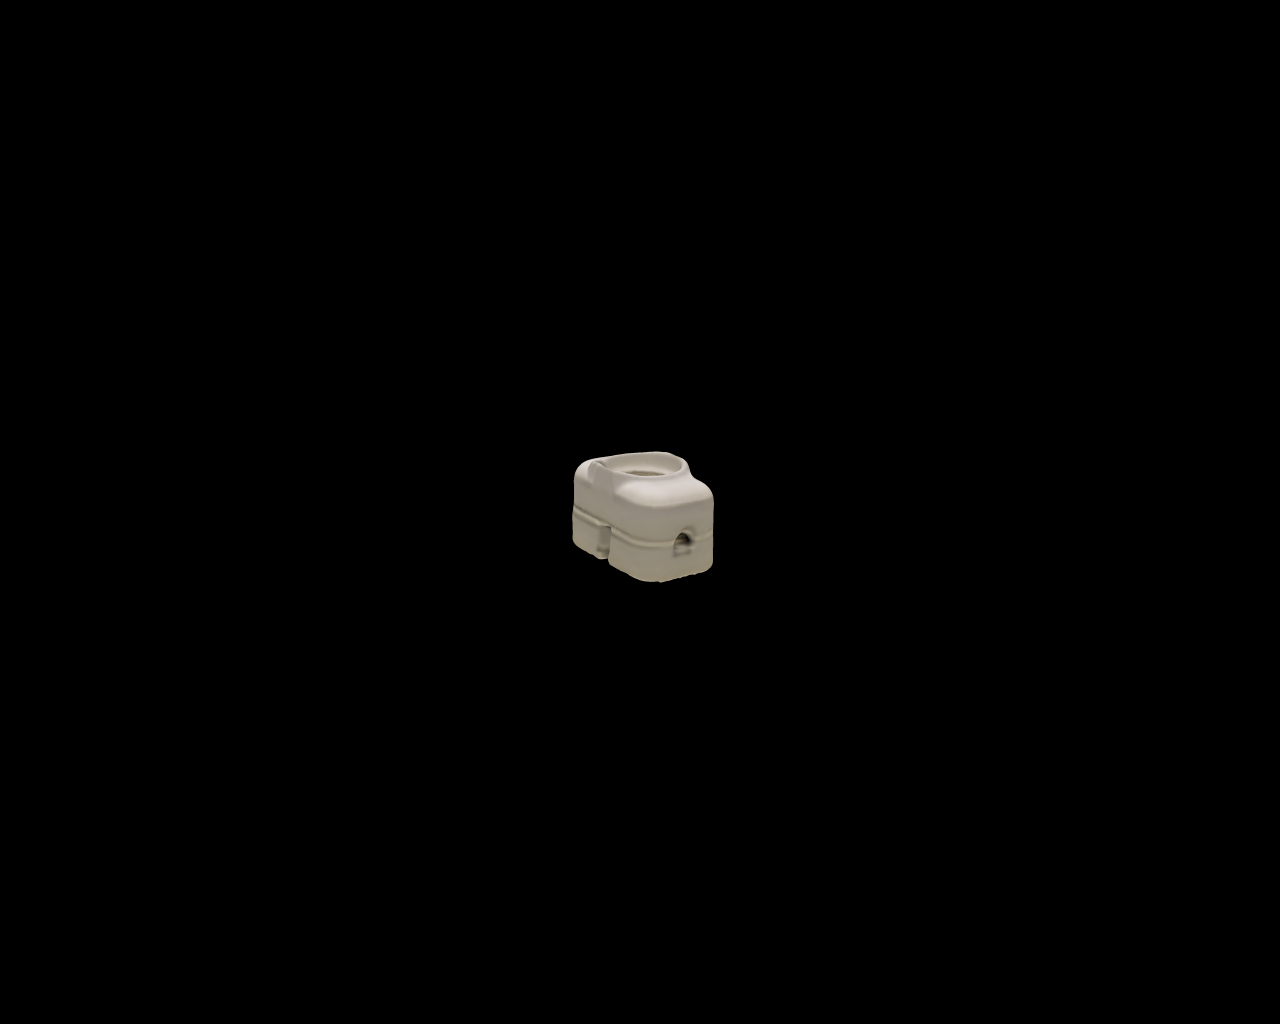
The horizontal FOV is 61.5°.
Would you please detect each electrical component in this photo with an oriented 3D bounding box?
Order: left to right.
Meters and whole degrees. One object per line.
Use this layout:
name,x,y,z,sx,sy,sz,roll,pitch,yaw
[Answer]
electrical component,0.001,-0.003,0.650,0.054,0.059,0.095,-11,21,-30
